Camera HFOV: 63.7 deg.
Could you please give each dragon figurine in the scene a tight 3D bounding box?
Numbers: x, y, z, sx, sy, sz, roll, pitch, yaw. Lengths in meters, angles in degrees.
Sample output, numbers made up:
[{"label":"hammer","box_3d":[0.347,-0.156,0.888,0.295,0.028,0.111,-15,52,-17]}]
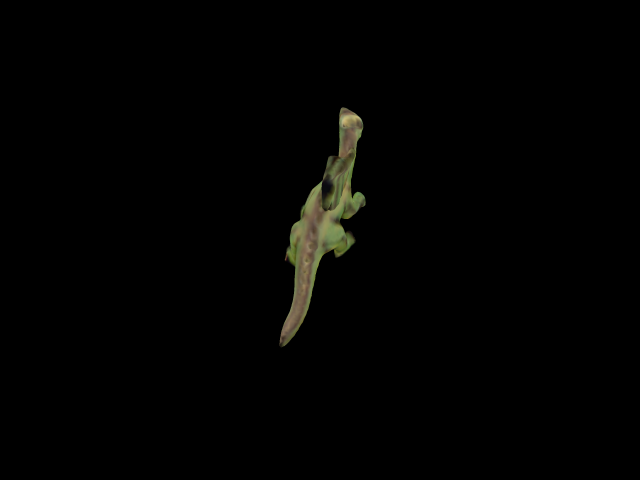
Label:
[{"label":"dragon figurine","box_3d":[0.003,-0.043,0.850,0.122,0.418,0.238,13,-27,7]}]
